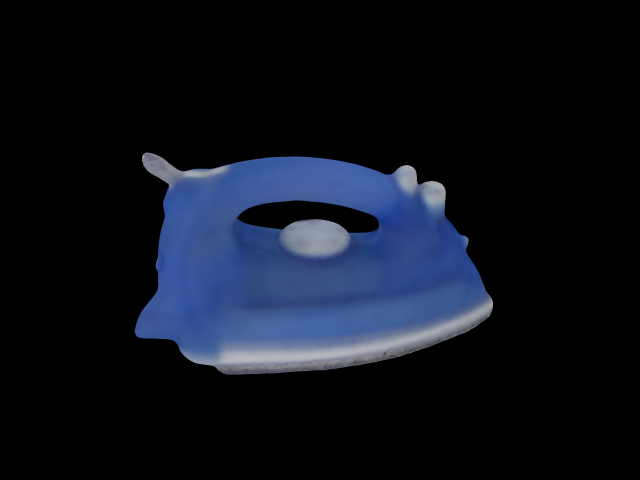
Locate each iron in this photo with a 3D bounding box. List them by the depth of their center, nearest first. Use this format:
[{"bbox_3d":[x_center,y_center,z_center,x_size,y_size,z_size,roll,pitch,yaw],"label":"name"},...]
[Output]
[{"bbox_3d":[0.004,0.001,0.400,0.258,0.141,0.118,-3,32,-5],"label":"iron"}]
